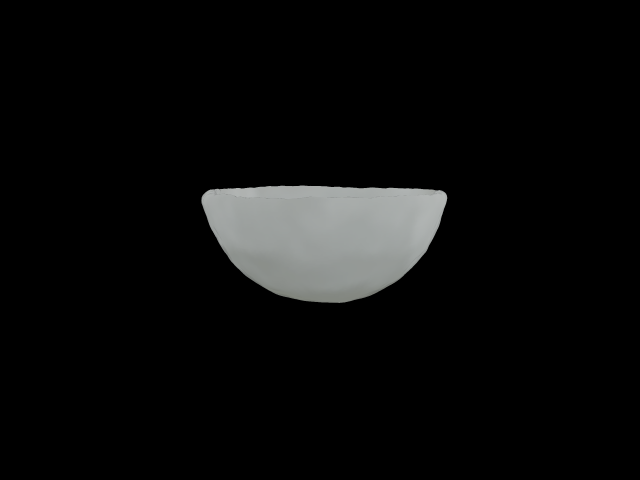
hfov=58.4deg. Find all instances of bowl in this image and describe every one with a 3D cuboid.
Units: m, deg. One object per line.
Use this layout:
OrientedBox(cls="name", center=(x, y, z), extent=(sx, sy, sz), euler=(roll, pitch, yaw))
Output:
OrientedBox(cls="bowl", center=(0.004, 0.001, 0.400), extent=(0.167, 0.075, 0.167), euler=(0, 7, 0))
